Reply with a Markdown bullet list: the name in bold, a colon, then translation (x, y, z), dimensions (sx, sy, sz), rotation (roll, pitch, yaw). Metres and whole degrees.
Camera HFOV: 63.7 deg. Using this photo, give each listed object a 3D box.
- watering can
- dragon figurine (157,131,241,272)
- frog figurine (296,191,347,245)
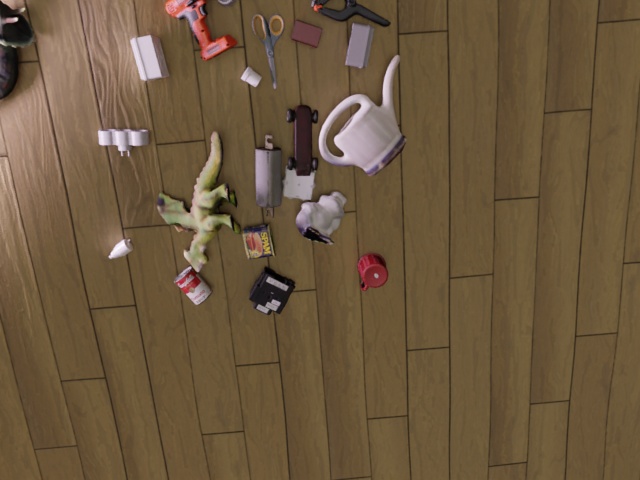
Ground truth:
- **watering can**: translation (0.159, -0.330, 1.457), dimensions (0.223, 0.345, 0.105), rotation (42, 10, -15)
- **dragon figurine**: translation (-0.364, -0.103, 1.503), dimensions (0.242, 0.405, 0.124), rotation (-6, 15, 7)
- **frog figurine**: translation (0.005, -0.077, 1.537), dimensions (0.136, 0.162, 0.121), rotation (27, -21, -23)
